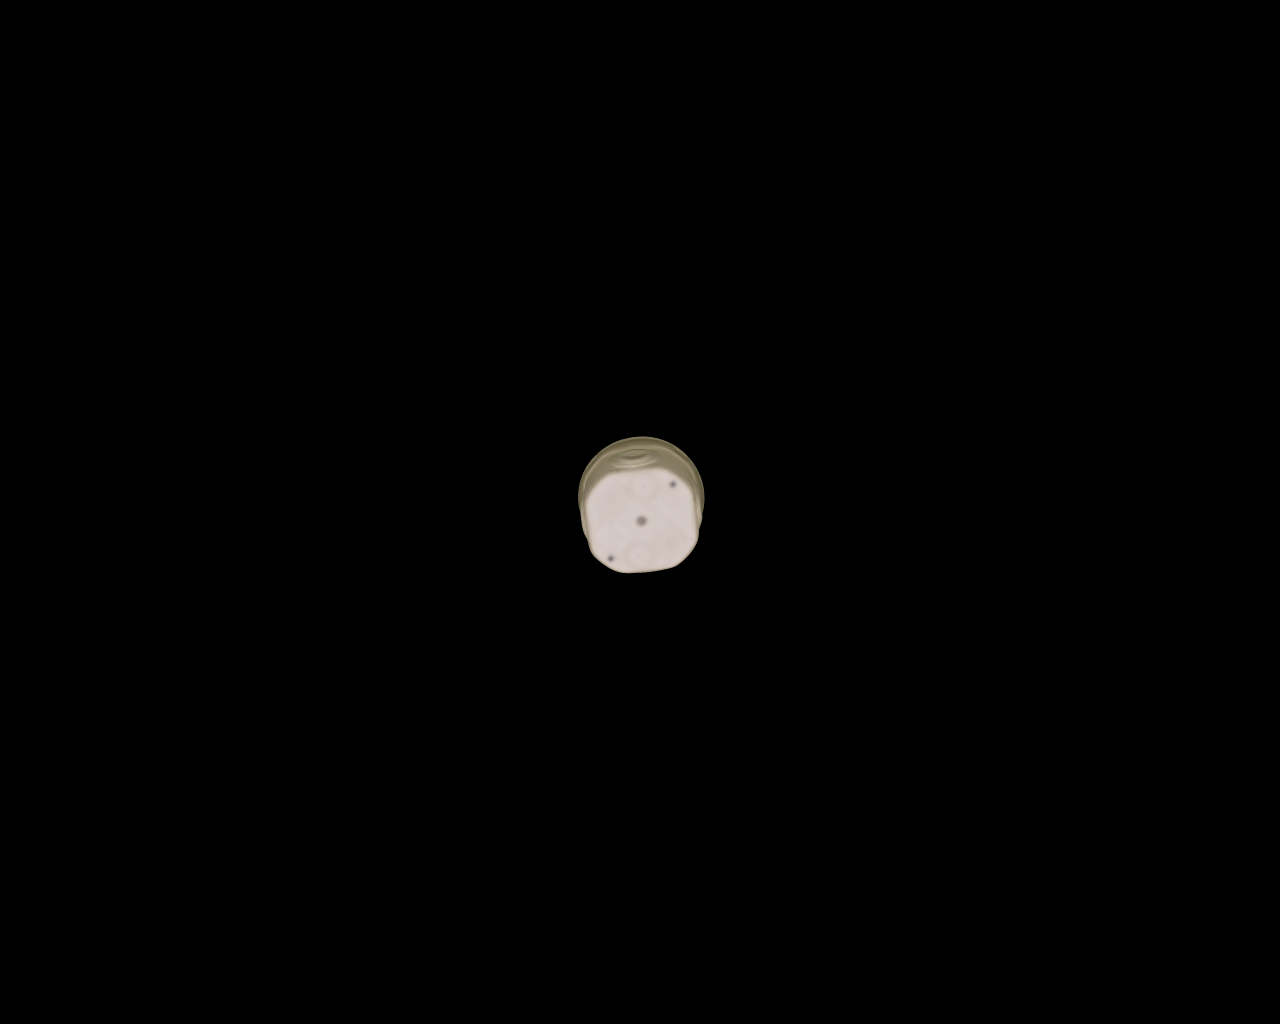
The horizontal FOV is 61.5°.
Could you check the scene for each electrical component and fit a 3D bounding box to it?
[{"bbox_3d":[0.001,-0.003,0.650,0.080,0.080,0.051,0,20,0],"label":"electrical component"}]
